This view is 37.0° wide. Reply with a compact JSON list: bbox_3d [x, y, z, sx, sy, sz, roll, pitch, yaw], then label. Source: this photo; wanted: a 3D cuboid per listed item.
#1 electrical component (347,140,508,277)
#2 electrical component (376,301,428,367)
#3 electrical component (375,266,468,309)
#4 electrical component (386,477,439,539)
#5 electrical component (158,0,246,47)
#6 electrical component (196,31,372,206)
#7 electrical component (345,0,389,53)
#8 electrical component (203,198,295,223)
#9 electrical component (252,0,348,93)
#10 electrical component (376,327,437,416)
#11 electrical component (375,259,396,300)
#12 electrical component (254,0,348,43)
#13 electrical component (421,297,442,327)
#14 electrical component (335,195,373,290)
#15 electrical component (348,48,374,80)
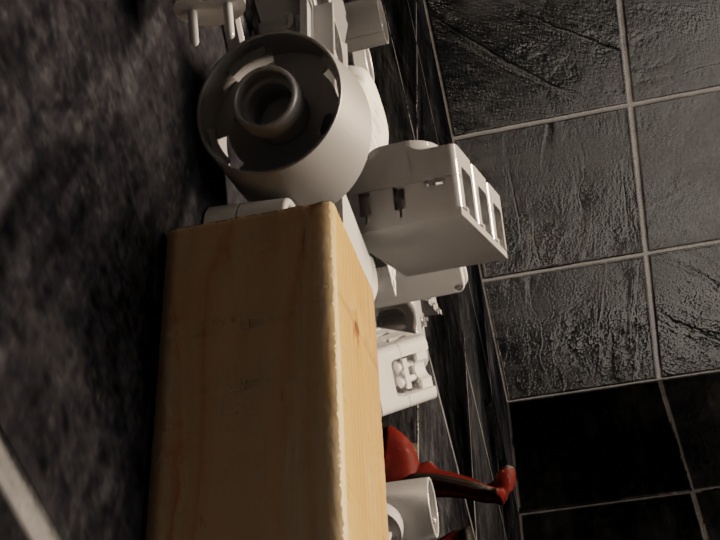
[{"bbox_3d":[0.052,-0.046,0.832,0.150,0.089,0.061,30,52,-67],"label":"electrical component"},{"bbox_3d":[0.034,0.055,1.083,0.059,0.054,0.095,45,37,-74],"label":"electrical component"},{"bbox_3d":[0.038,-0.014,1.001,0.057,0.113,0.078,-91,167,-57],"label":"electrical component"},{"bbox_3d":[0.013,0.179,0.757,0.079,0.077,0.043,-53,133,-78],"label":"electrical component"},{"bbox_3d":[-0.078,-0.152,0.551,0.044,0.077,0.079,53,29,-71],"label":"electrical component"},{"bbox_3d":[-0.045,-0.087,0.634,0.064,0.099,0.099,42,39,-65],"label":"electrical component"},{"bbox_3d":[-0.019,-0.214,0.961,0.043,0.081,0.043,-11,90,-80],"label":"electrical component"},{"bbox_3d":[-0.059,-0.013,0.617,0.055,0.047,0.055,-10,90,-81],"label":"electrical component"},{"bbox_3d":[-0.043,-0.133,0.786,0.078,0.063,0.121,68,15,-51],"label":"electrical component"},{"bbox_3d":[0.009,0.077,0.819,0.089,0.056,0.050,4,-73,63],"label":"electrical component"},{"bbox_3d":[0.000,0.000,0.929,0.066,0.055,0.048,-89,166,-48],"label":"electrical component"},{"bbox_3d":[-0.051,-0.228,0.856,0.078,0.057,0.113,-85,163,-57],"label":"electrical component"},{"bbox_3d":[0.050,0.026,1.182,0.121,0.063,0.078,42,39,-75],"label":"electrical component"},{"bbox_3d":[-0.029,0.033,0.703,0.089,0.062,0.150,68,15,-51],"label":"electrical component"},{"bbox_3d":[-0.018,-0.191,1.021,0.066,0.055,0.048,59,23,-66],"label":"electrical component"}]
